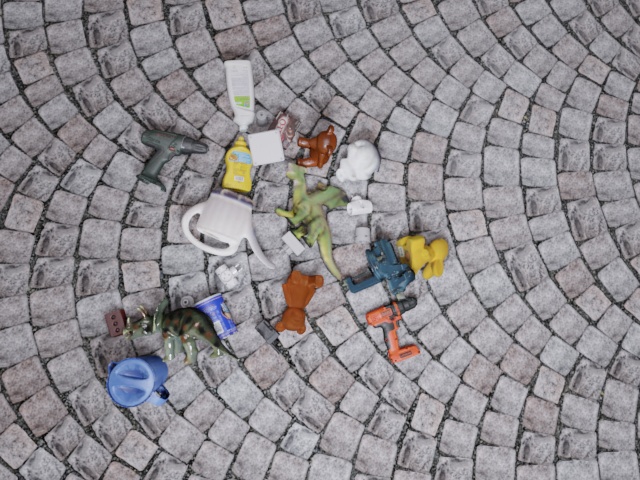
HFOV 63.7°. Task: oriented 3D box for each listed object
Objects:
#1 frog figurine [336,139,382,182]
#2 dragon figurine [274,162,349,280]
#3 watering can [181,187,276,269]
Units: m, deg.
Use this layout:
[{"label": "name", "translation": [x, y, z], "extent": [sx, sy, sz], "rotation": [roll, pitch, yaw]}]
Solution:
[{"label": "frog figurine", "translation": [0.127, -0.270, 1.781], "extent": [0.160, 0.123, 0.136], "rotation": [-24, 102, -19]}, {"label": "dragon figurine", "translation": [0.005, -0.088, 1.754], "extent": [0.245, 0.121, 0.409], "rotation": [-42, 94, -18]}, {"label": "watering can", "translation": [-0.282, -0.046, 1.715], "extent": [0.348, 0.103, 0.226], "rotation": [20, 78, 1]}]
